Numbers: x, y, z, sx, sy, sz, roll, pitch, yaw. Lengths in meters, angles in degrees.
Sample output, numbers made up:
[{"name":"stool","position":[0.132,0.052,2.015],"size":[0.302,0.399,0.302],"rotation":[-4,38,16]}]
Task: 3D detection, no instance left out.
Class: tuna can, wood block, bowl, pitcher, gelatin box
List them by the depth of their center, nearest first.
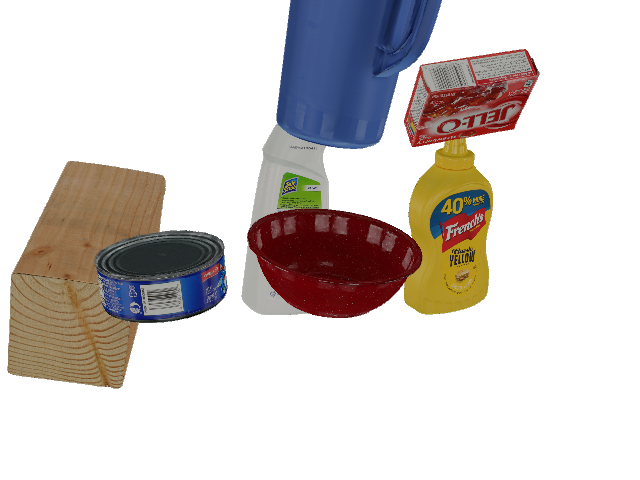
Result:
[{"name":"tuna can","position":[-0.105,0.023,0.709],"size":[0.086,0.034,0.086],"rotation":[-4,20,1]},{"name":"gelatin box","position":[0.114,-0.108,0.817],"size":[0.089,0.030,0.073],"rotation":[-10,-26,-12]},{"name":"wood block","position":[-0.187,0.021,0.879],"size":[0.090,0.091,0.206],"rotation":[9,27,-6]},{"name":"bowl","position":[0.011,0.026,0.981],"size":[0.162,0.055,0.162],"rotation":[6,24,-3]},{"name":"pitcher","position":[0.036,-0.213,1.019],"size":[0.145,0.243,0.149],"rotation":[11,18,0]}]

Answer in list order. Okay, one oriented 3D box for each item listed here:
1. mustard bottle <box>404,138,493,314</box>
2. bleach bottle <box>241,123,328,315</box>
[{"name":"mustard bottle","position":[0.138,-0.021,1.131],"size":[0.096,0.192,0.058],"rotation":[-11,24,-27]},{"name":"bleach bottle","position":[-0.029,-0.039,1.253],"size":[0.102,0.251,0.068],"rotation":[-2,21,-31]}]
